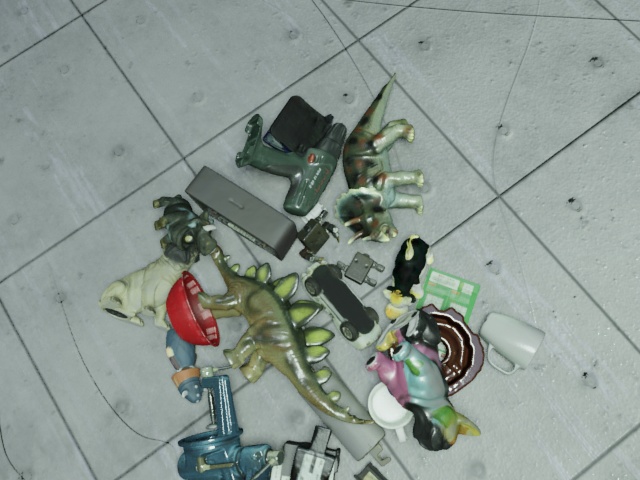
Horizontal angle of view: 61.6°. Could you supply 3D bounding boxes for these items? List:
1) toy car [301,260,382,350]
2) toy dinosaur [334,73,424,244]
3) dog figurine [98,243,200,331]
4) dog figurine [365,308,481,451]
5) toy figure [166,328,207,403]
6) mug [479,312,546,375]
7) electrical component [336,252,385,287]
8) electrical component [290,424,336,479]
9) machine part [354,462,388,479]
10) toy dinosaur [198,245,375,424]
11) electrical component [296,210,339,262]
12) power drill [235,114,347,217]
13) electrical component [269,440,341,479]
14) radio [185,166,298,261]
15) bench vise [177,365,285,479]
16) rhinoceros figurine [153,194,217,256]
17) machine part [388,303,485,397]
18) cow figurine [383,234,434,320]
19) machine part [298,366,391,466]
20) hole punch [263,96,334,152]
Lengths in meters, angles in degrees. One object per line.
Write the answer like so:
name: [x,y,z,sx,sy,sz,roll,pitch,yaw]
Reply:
toy car: [0.042,0.127,1.079,0.073,0.056,0.202,-32,72,-28]
toy dinosaur: [0.111,-0.160,1.136,0.192,0.131,0.405,-8,67,1]
dog figurine: [-0.356,0.074,1.118,0.172,0.121,0.190,12,61,5]
dog figurine: [0.191,0.252,0.939,0.219,0.108,0.191,51,40,-7]
toy figure: [-0.268,0.250,1.069,0.064,0.057,0.154,-9,68,-22]
mug: [0.358,0.197,1.032,0.107,0.080,0.109,32,83,22]
electrical component: [0.083,0.057,1.118,0.094,0.021,0.063,27,77,12]
electrical component: [-0.011,0.391,0.956,0.075,0.047,0.119,12,75,6]
machine part: [0.074,0.485,0.988,0.084,0.039,0.139,39,78,6]
toy dinosaur: [-0.084,0.173,1.011,0.198,0.105,0.472,-35,67,-1]
electrical component: [-0.003,-0.003,1.121,0.045,0.078,0.102,33,72,37]
power drill: [-0.060,-0.179,1.111,0.207,0.086,0.232,26,77,-30]
electrical component: [-0.033,0.436,0.999,0.134,0.058,0.115,7,73,7]
radio: [-0.156,-0.051,1.110,0.230,0.131,0.073,33,79,12]
bench vise: [-0.174,0.349,0.982,0.224,0.129,0.240,-18,76,35]
rhinoceros figurine: [-0.272,-0.027,1.090,0.112,0.073,0.191,-11,34,-31]
machine part: [0.220,0.213,1.029,0.179,0.056,0.179,-2,76,6]
cow figurine: [0.172,0.076,1.062,0.068,0.098,0.167,14,72,21]
machine part: [0.040,0.325,1.016,0.079,0.079,0.243,-42,76,-8]
hole punch: [-0.054,-0.240,1.191,0.115,0.092,0.142,37,76,-18]
